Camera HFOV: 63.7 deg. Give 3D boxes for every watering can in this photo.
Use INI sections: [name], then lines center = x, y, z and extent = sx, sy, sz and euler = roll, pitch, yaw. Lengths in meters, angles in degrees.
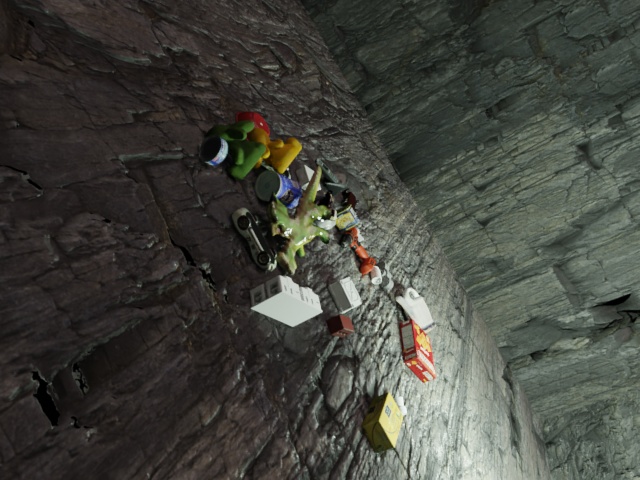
[watering can]
center = 0.426, 0.327, 2.332
extent = 0.348, 0.103, 0.226
euler = 1, 62, -66

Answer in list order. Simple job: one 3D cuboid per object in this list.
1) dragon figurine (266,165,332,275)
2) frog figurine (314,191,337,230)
[dragon figurine]
center = -0.077, -0.084, 1.659
extent = 0.240, 0.121, 0.416
euler = 25, 60, -53
[frog figurine]
center = 0.006, -0.100, 1.996
extent = 0.138, 0.123, 0.157
euler = 57, -15, 10
